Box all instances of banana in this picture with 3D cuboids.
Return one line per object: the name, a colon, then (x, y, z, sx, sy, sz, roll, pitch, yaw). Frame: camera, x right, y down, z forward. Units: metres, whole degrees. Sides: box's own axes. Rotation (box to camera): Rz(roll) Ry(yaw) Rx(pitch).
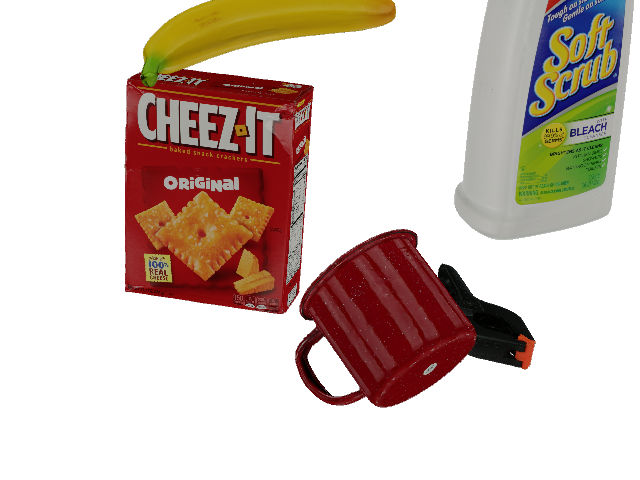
banana: (-0.045, -0.148, 0.751, 0.197, 0.037, 0.070, -21, 52, -21)

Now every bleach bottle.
bleach bottle: (0.137, -0.128, 0.641, 0.102, 0.251, 0.068, -11, 31, -16)

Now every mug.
mug: (0.037, 0.060, 0.690, 0.117, 0.081, 0.093, -37, -23, 6)

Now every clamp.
clamp: (0.143, 0.071, 1.047, 0.172, 0.039, 0.120, 27, 38, 31)

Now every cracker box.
cracker box: (-0.099, -0.046, 1.010, 0.164, 0.214, 0.072, 9, 22, 10)
